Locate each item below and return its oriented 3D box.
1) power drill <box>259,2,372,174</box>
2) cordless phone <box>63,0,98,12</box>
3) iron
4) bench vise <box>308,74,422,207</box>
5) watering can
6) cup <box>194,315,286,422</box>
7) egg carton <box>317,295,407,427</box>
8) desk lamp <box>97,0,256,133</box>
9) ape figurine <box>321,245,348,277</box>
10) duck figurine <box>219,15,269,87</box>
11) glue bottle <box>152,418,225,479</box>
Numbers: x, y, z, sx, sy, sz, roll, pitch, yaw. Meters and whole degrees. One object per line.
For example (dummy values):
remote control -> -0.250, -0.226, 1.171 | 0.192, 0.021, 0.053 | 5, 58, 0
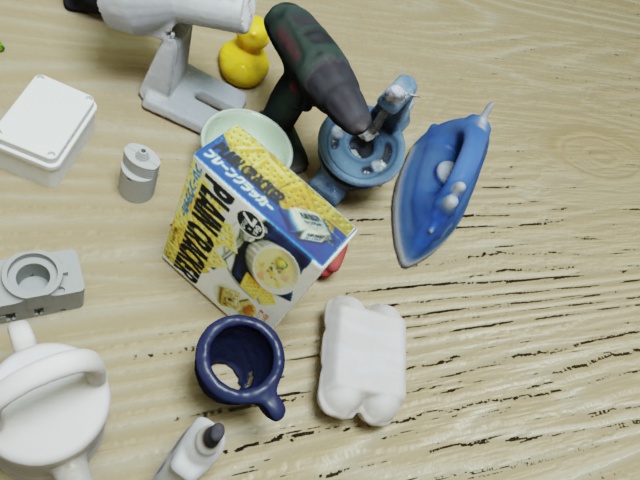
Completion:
power drill -> -0.024, -0.179, 0.746 | 0.076, 0.208, 0.229 | -12, 68, -29
cordless phone -> -0.299, -0.412, 0.769 | 0.094, 0.185, 0.147 | -8, 66, -27
iron -> 0.188, -0.086, 0.829 | 0.119, 0.141, 0.258 | 29, 54, -6
bench vise -> 0.073, -0.164, 0.773 | 0.121, 0.219, 0.207 | 26, 55, -8
watering can -> -0.223, 0.145, 0.479 | 0.173, 0.193, 0.101 | 42, 54, 3
cup -> -0.084, 0.146, 0.602 | 0.092, 0.095, 0.117 | -32, 78, -34
egg carton -> 0.049, 0.142, 0.681 | 0.107, 0.069, 0.150 | 14, 57, -16
desk lamp -> -0.173, -0.261, 0.722 | 0.203, 0.213, 0.118 | 24, 55, -10
ape figurine -> 0.007, 0.003, 0.727 | 0.076, 0.092, 0.077 | -13, 68, -30
duck figurine -> -0.105, -0.286, 0.846 | 0.078, 0.086, 0.104 | 18, 56, -14
glue bottle -> -0.111, 0.191, 0.517 | 0.037, 0.173, 0.078 | 37, 54, -1
